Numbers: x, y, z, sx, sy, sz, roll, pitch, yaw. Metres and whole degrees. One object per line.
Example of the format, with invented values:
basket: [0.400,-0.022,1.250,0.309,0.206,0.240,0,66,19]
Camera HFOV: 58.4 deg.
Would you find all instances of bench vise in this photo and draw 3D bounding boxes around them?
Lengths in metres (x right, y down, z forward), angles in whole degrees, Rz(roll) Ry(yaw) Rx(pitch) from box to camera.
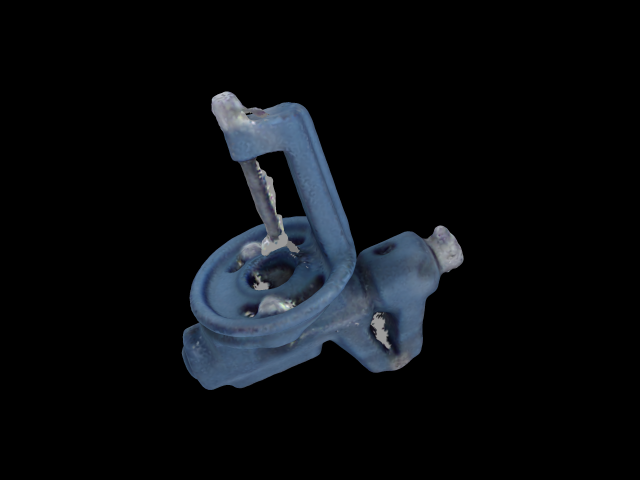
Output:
bench vise: [-0.003,-0.004,0.409,0.208,0.220,0.121,-19,35,-29]
